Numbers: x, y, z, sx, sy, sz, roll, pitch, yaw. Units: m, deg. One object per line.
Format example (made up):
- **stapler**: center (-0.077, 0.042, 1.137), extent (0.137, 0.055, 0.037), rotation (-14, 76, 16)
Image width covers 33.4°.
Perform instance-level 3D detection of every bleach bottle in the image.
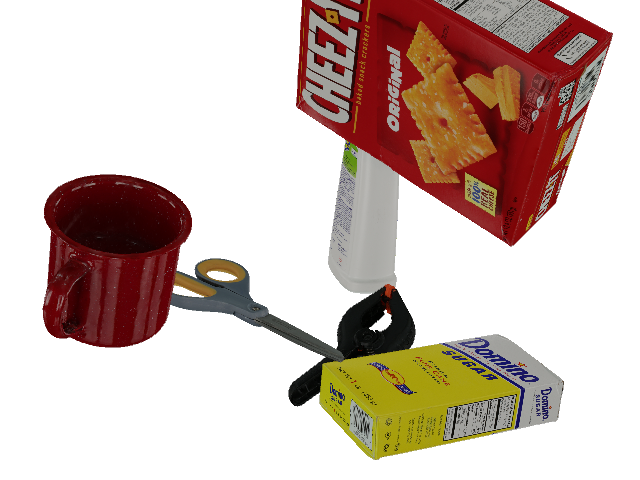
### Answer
- **bleach bottle**: center (0.057, -0.072, 1.226), extent (0.068, 0.251, 0.103), rotation (-2, 23, -19)

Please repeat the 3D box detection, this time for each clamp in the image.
- **clamp**: center (0.056, 0.113, 1.059), extent (0.120, 0.039, 0.171), rotation (18, 50, 21)

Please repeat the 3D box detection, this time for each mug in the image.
- **mug**: center (-0.140, 0.021, 0.688), extent (0.093, 0.082, 0.117), rotation (21, 35, 11)

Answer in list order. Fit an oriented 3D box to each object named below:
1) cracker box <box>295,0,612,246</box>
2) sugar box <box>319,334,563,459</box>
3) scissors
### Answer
- **cracker box**: center (0.082, -0.117, 0.766), extent (0.214, 0.164, 0.072), rotation (35, 56, 22)
- **sugar box**: center (0.098, 0.122, 0.864), extent (0.176, 0.048, 0.093), rotation (-9, 26, -25)
- **scissors**: center (-0.051, 0.053, 0.902), extent (0.202, 0.016, 0.096), rotation (15, 26, 23)
